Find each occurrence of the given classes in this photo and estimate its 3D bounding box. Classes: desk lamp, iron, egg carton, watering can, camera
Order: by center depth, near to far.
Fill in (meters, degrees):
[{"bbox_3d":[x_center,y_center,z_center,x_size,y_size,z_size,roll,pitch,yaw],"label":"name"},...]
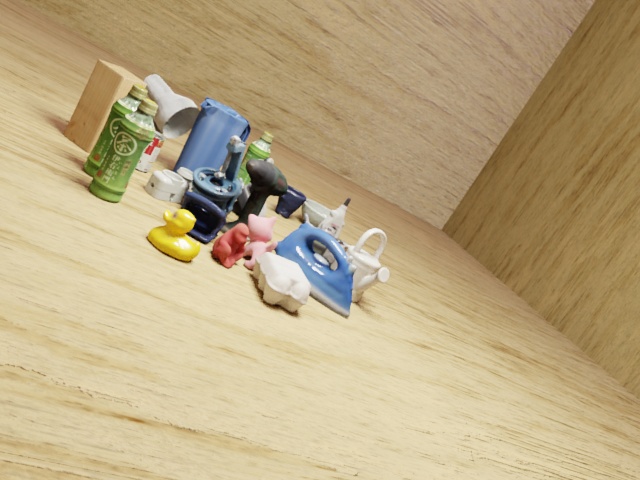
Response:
[{"bbox_3d":[-0.082,0.088,1.218,0.107,0.069,0.150,24,15,-30],"label":"egg carton"},{"bbox_3d":[0.009,0.055,1.384,0.257,0.141,0.119,38,15,25],"label":"iron"},{"bbox_3d":[0.113,0.061,1.482,0.172,0.194,0.101,38,15,25],"label":"watering can"},{"bbox_3d":[-0.459,-0.337,1.591,0.203,0.213,0.118,36,14,17],"label":"desk lamp"},{"bbox_3d":[0.015,0.006,1.665,0.143,0.101,0.136,29,13,-11],"label":"camera"}]

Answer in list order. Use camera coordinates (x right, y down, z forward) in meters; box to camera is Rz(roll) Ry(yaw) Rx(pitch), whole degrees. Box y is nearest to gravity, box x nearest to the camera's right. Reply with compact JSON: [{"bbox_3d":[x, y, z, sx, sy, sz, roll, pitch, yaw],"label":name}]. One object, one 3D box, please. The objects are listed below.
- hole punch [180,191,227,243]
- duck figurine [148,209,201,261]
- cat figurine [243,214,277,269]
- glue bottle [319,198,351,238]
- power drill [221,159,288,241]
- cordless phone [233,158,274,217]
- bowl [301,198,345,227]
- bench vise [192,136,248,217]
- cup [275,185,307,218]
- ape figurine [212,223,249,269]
[{"bbox_3d":[-0.265,-0.060,1.293,0.108,0.091,0.101,31,13,-2],"label":"hole punch"},{"bbox_3d":[-0.274,-0.016,1.126,0.104,0.086,0.077,32,13,1],"label":"duck figurine"},{"bbox_3d":[-0.135,-0.002,1.318,0.067,0.117,0.127,22,17,-37],"label":"cat figurine"},{"bbox_3d":[0.048,-0.061,1.823,0.078,0.173,0.037,23,16,-34],"label":"glue bottle"},{"bbox_3d":[-0.163,-0.101,1.416,0.075,0.208,0.230,35,13,13],"label":"power drill"},{"bbox_3d":[-0.167,-0.149,1.631,0.094,0.185,0.147,32,13,0],"label":"cordless phone"},{"bbox_3d":[-0.002,-0.068,1.953,0.167,0.074,0.167,30,13,-8],"label":"bowl"},{"bbox_3d":[-0.245,-0.166,1.443,0.121,0.219,0.207,30,13,-5],"label":"bench vise"},{"bbox_3d":[-0.111,-0.122,1.859,0.091,0.095,0.118,40,15,32],"label":"cup"},{"bbox_3d":[-0.185,0.006,1.232,0.078,0.092,0.076,16,20,-48],"label":"ape figurine"}]
